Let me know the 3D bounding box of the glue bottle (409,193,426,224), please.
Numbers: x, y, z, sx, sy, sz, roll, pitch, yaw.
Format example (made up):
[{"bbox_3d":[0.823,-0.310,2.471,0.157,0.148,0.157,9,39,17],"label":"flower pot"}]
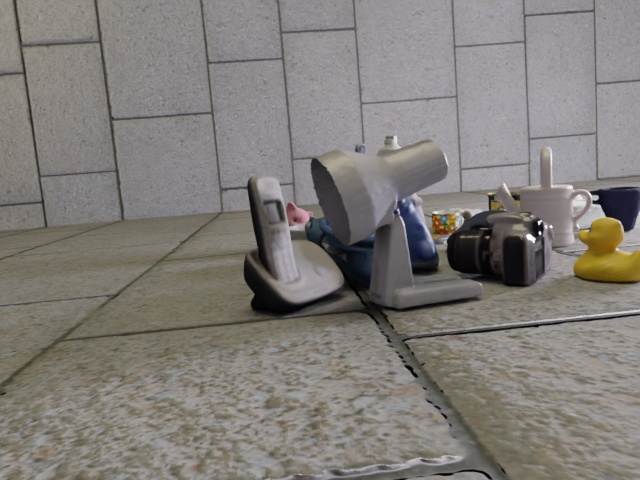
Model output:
[{"bbox_3d":[0.183,-0.060,1.176,0.037,0.173,0.077,-10,9,-36],"label":"glue bottle"}]

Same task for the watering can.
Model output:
[{"bbox_3d":[0.440,-0.086,1.138,0.173,0.194,0.101,-5,7,0],"label":"watering can"}]

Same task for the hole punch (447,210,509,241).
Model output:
[{"bbox_3d":[0.280,-0.002,0.978,0.101,0.091,0.108,-9,8,-32],"label":"hole punch"}]

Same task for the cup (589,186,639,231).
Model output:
[{"bbox_3d":[0.643,-0.067,1.253,0.117,0.095,0.092,2,10,43],"label":"cup"}]

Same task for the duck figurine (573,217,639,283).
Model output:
[{"bbox_3d":[0.409,0.011,0.808,0.078,0.086,0.104,-8,8,-27],"label":"duck figurine"}]

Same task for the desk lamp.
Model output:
[{"bbox_3d":[0.096,-0.022,0.758,0.203,0.213,0.117,-6,7,-15],"label":"desk lamp"}]

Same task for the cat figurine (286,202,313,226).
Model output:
[{"bbox_3d":[-0.077,-0.030,1.327,0.128,0.118,0.067,-5,7,-3],"label":"cat figurine"}]

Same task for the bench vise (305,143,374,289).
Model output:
[{"bbox_3d":[0.029,-0.038,0.911,0.206,0.220,0.122,1,9,39],"label":"bench vise"}]

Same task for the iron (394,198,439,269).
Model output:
[{"bbox_3d":[0.145,-0.024,1.042,0.118,0.141,0.258,-4,7,5],"label":"iron"}]

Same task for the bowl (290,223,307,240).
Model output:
[{"bbox_3d":[0.011,0.004,1.172,0.167,0.075,0.167,-4,7,1],"label":"bowl"}]

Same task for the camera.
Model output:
[{"bbox_3d":[0.274,0.006,0.877,0.136,0.101,0.144,0,9,34],"label":"camera"}]

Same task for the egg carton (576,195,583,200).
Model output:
[{"bbox_3d":[0.647,-0.095,1.588,0.107,0.069,0.149,-10,9,-38],"label":"egg carton"}]

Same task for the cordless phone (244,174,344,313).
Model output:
[{"bbox_3d":[-0.040,-0.001,0.796,0.093,0.185,0.148,0,9,35],"label":"cordless phone"}]
